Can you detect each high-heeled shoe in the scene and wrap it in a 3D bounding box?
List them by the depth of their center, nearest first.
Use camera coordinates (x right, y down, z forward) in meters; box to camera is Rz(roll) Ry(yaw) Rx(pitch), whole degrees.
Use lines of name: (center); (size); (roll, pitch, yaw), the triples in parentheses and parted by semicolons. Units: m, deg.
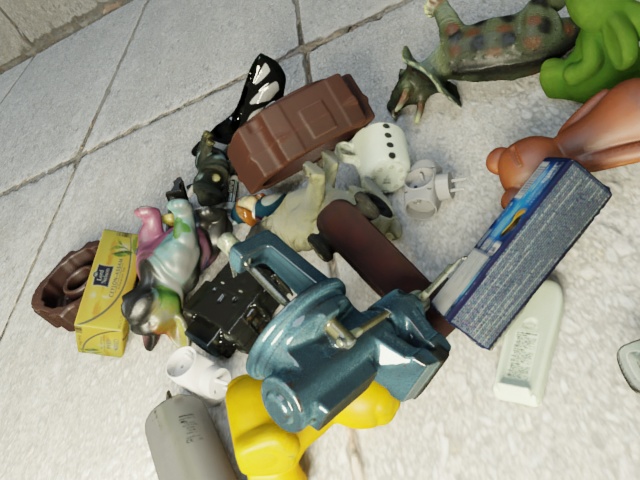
high-heeled shoe: (-0.173, -0.256, 1.052); (0.249, 0.145, 0.086); (-23, 40, 9)

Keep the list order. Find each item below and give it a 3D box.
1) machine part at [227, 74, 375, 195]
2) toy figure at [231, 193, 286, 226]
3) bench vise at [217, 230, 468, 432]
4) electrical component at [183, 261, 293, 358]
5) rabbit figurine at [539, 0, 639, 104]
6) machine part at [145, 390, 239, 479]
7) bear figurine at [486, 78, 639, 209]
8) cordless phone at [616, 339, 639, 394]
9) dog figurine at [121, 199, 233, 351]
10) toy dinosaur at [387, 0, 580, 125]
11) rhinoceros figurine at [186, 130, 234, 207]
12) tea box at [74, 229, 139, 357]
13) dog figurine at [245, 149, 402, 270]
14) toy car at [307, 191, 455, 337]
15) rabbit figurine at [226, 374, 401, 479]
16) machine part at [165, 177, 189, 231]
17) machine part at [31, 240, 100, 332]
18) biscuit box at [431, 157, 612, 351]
machine part: (-0.034, -0.159, 0.812); (0.201, 0.087, 0.201); (-31, 1, -16)
toy figure: (-0.088, -0.047, 0.860); (0.155, 0.057, 0.064); (5, 9, 36)
bench vise: (0.000, 0.063, 0.520); (0.224, 0.128, 0.241); (-33, 63, -32)
electrical component: (-0.119, 0.094, 0.737); (0.115, 0.058, 0.134); (14, 58, 43)
rabbit figurine: (0.360, -0.259, 0.691); (0.121, 0.170, 0.159); (-33, 39, 1)
machine part: (-0.132, 0.249, 0.574); (0.079, 0.079, 0.243); (-37, 40, -5)
bear figurine: (0.307, -0.090, 0.623); (0.196, 0.131, 0.120); (-36, 36, 25)
cordless phone: (0.340, 0.058, 0.459); (0.184, 0.088, 0.147); (-23, 42, 19)
dog figurine: (-0.213, 0.056, 0.810); (0.109, 0.191, 0.219); (-3, 83, 27)
toy dinosaur: (0.283, -0.297, 0.829); (0.405, 0.131, 0.192); (-8, 58, 20)
rhinoceros figurine: (-0.199, -0.124, 0.974); (0.112, 0.073, 0.190); (-52, 27, 18)
tea box: (-0.316, 0.080, 0.821); (0.068, 0.098, 0.170); (11, 53, -13)
dog figurine: (-0.002, -0.005, 0.753); (0.190, 0.172, 0.121); (-54, -13, 28)
toy car: (0.075, 0.034, 0.620); (0.089, 0.053, 0.202); (-44, 80, -6)
rabbit figurine: (-0.006, 0.175, 0.564); (0.173, 0.121, 0.162); (-17, 31, -3)
machine part: (-0.258, -0.039, 0.954); (0.039, 0.084, 0.139); (6, 59, -4)
machine part: (-0.413, 0.079, 0.944); (0.179, 0.056, 0.179); (-17, 42, 16)
biscuit box: (0.203, 0.011, 0.550); (0.202, 0.063, 0.059); (-52, 10, 5)
